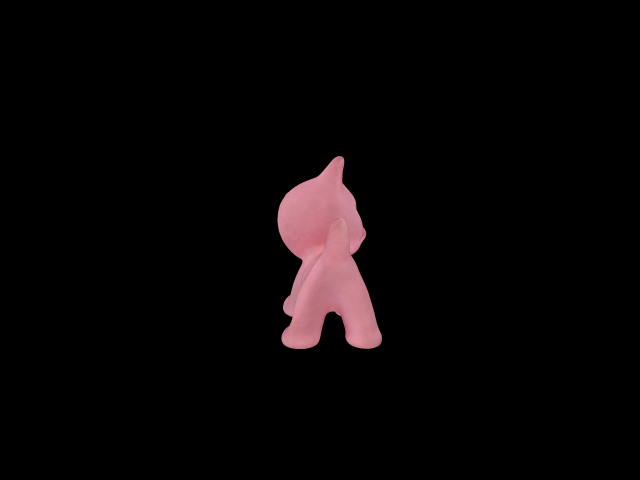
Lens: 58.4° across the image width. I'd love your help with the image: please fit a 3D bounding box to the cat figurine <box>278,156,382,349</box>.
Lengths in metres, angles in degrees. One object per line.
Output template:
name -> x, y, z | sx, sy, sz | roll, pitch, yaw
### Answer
cat figurine -> 0.004, 0.001, 0.400 | 0.067, 0.118, 0.127 | -1, 11, -7
